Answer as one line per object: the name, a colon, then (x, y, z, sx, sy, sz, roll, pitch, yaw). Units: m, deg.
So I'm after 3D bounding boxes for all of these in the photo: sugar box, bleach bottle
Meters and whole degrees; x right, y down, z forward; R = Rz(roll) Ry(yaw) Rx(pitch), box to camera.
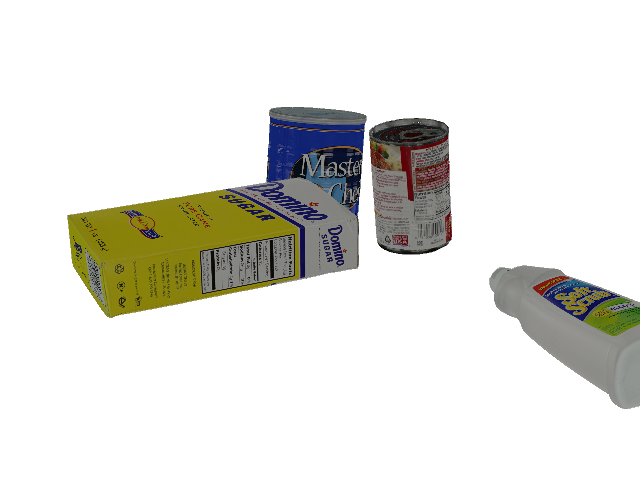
sugar box: (-0.072, 0.000, 0.718, 0.176, 0.048, 0.093, -14, 27, -22)
bleach bottle: (0.242, 0.077, 1.039, 0.102, 0.068, 0.251, -15, 22, -23)

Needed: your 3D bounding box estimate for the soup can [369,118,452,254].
soup can: (0.079, -0.047, 0.919, 0.068, 0.102, 0.068, -4, 23, 2)

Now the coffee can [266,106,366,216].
coffee can: (-0.007, -0.067, 1.135, 0.103, 0.140, 0.103, 4, 12, -1)
